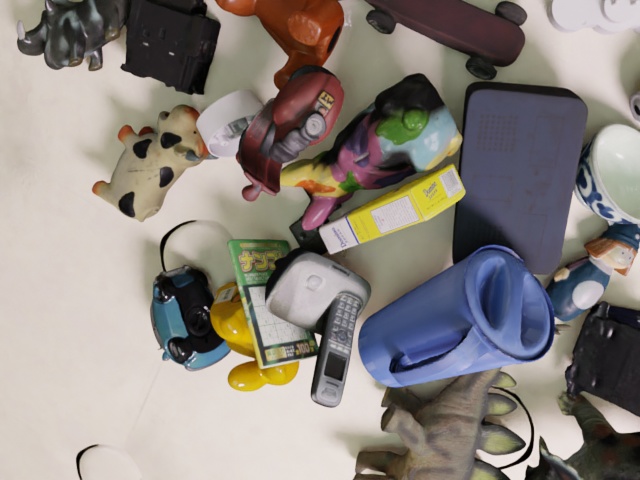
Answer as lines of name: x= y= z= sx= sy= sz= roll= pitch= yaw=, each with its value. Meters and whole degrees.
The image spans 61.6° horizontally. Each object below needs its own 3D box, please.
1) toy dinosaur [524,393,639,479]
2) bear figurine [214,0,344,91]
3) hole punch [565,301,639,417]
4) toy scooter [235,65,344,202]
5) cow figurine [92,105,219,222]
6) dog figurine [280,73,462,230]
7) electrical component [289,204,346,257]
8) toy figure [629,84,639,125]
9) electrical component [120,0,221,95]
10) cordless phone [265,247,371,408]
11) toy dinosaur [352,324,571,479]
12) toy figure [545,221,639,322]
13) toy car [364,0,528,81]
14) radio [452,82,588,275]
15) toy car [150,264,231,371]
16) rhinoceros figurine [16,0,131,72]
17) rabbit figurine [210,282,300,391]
toy dinosaur: x=0.426 y=0.281 z=0.652 sx=0.405 sy=0.192 sz=0.131 roll=-7 pitch=105 yaw=19
bear figurine: x=-0.072 y=-0.290 z=0.671 sx=0.196 sy=0.132 sz=0.120 roll=30 pitch=141 yaw=-1
hole punch: x=0.393 y=0.146 z=0.689 sx=0.116 sy=0.092 sz=0.142 roll=23 pitch=118 yaw=35
toy scooter: x=-0.046 y=-0.116 z=0.637 sx=0.075 sy=0.135 sz=0.184 roll=35 pitch=134 yaw=-27
cow figurine: x=-0.235 y=-0.112 z=0.788 sx=0.127 sy=0.085 sz=0.195 roll=39 pitch=109 yaw=9
dog figurine: x=0.050 y=-0.099 z=0.666 sx=0.219 sy=0.191 sz=0.108 roll=-33 pitch=97 yaw=7
electrical component: x=-0.003 y=-0.002 z=0.772 sx=0.102 sy=0.045 sz=0.078 roll=-25 pitch=99 yaw=20
toy figure: x=0.428 y=-0.122 z=0.602 sx=0.089 sy=0.082 sz=0.180 roll=-38 pitch=85 yaw=2
electrical component: x=-0.206 y=-0.282 z=0.747 sx=0.115 sy=0.058 sz=0.134 roll=20 pitch=109 yaw=7
cordless phone: x=-0.012 y=0.117 z=0.709 sx=0.146 sy=0.184 sz=0.089 roll=29 pitch=149 yaw=-34
toy dinosaur: x=0.178 y=0.282 z=0.772 sx=0.199 sy=0.105 sz=0.470 roll=21 pitch=118 yaw=1
toy figure: x=0.350 y=0.037 z=0.680 sx=0.154 sy=0.064 sz=0.058 roll=-54 pitch=43 yaw=22
toy car: x=0.150 y=-0.268 z=0.653 sx=0.202 sy=0.053 sz=0.089 roll=26 pitch=95 yaw=8
radio: x=0.236 y=-0.072 z=0.657 sx=0.131 sy=0.073 sz=0.229 roll=5 pitch=116 yaw=13
toy car: x=-0.218 y=0.127 z=0.840 sx=0.103 sy=0.109 sz=0.161 roll=-26 pitch=88 yaw=38
rhinoceros figurine: x=-0.352 y=-0.304 z=0.773 sx=0.190 sy=0.073 sz=0.112 roll=-17 pitch=101 yaw=19
rabbit figurine: x=-0.078 y=0.150 z=0.793 sx=0.122 sy=0.162 sz=0.173 roll=-21 pitch=116 yaw=7
